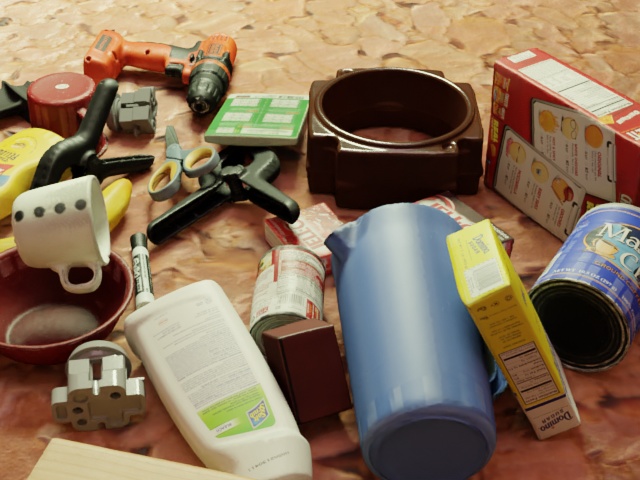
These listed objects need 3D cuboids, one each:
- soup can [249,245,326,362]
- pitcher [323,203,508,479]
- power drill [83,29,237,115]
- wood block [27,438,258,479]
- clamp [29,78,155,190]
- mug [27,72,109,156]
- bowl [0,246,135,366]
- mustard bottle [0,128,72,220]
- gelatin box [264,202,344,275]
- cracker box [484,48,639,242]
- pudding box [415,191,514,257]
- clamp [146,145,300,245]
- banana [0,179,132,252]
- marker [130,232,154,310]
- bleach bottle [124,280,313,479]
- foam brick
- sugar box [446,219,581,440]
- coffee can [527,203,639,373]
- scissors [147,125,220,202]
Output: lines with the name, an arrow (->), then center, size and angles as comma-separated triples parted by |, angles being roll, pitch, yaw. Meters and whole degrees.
soup can -> -0.029, 0.061, 1.004 | 0.068, 0.068, 0.102 | 2, 37, 1
pitcher -> 0.090, 0.094, 0.927 | 0.149, 0.145, 0.243 | -10, 40, 6
power drill -> -0.207, -0.220, 1.389 | 0.187, 0.057, 0.184 | 6, 33, 2
wood block -> -0.110, 0.221, 0.769 | 0.206, 0.091, 0.090 | 9, 37, 11
clamp -> -0.254, -0.083, 1.188 | 0.039, 0.120, 0.171 | 10, 56, 44
mug -> -0.294, -0.141, 1.258 | 0.093, 0.081, 0.117 | -25, 44, -30
bowl -> -0.253, 0.067, 1.002 | 0.162, 0.055, 0.162 | 0, 37, -1
mustard bottle -> -0.362, -0.057, 1.164 | 0.096, 0.058, 0.191 | 18, 40, 30
gelatin box -> -0.007, 0.001, 1.116 | 0.073, 0.030, 0.089 | -17, 40, -22
cracker box -> 0.271, -0.086, 1.127 | 0.072, 0.164, 0.214 | -23, 43, -26
pudding box -> 0.132, -0.002, 1.115 | 0.089, 0.039, 0.114 | -20, 42, -27
clamp -> -0.085, -0.060, 1.175 | 0.165, 0.036, 0.209 | -4, 29, 16
banana -> -0.268, -0.012, 1.111 | 0.197, 0.037, 0.070 | -23, 69, -34
marker -> -0.181, 0.031, 1.082 | 0.020, 0.020, 0.121 | -6, 37, -10
bleach bottle -> -0.080, 0.145, 0.894 | 0.102, 0.068, 0.251 | -27, 47, -7
foam brick -> -0.012, 0.111, 0.918 | 0.051, 0.078, 0.053 | -15, 8, -18
sugar box -> 0.165, 0.077, 0.899 | 0.048, 0.176, 0.093 | -26, 34, 15
coffee can -> 0.264, 0.043, 1.005 | 0.103, 0.103, 0.140 | 21, 41, 24
scissors -> -0.152, -0.105, 1.231 | 0.096, 0.016, 0.201 | -21, 29, 16
